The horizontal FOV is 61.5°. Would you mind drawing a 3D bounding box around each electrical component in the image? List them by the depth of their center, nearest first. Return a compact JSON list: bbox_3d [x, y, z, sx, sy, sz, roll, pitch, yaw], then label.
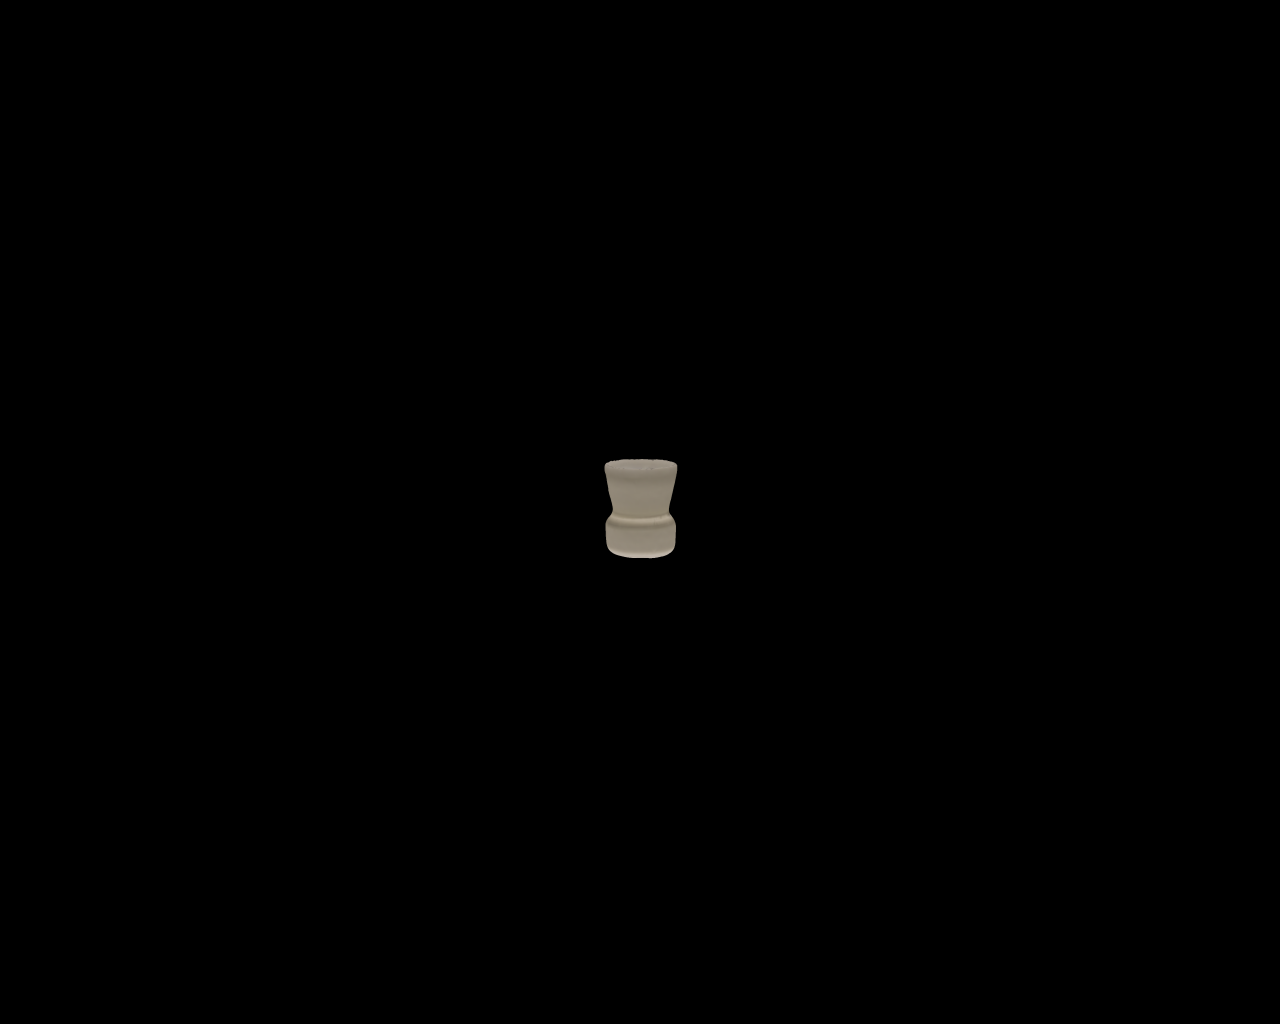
[{"bbox_3d":[0.001,-0.003,0.650,0.045,0.055,0.045,0,11,0],"label":"electrical component"}]
